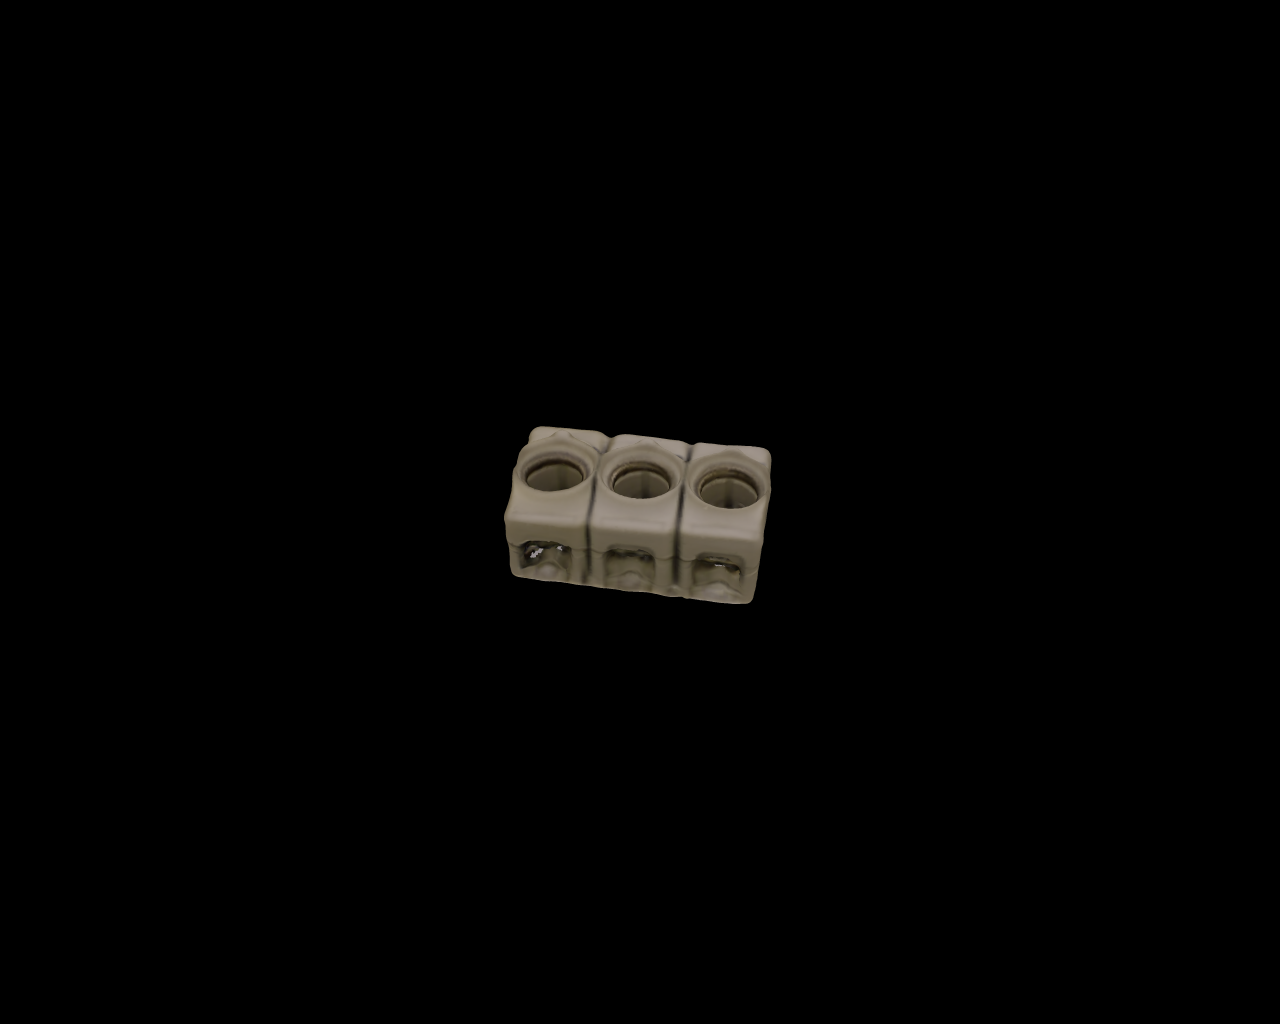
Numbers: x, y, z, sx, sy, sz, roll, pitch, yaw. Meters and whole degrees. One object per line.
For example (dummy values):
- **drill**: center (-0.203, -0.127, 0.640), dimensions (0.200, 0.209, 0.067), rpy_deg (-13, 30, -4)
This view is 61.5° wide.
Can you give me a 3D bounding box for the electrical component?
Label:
- **electrical component**: center (0.001, -0.003, 0.650), dimensions (0.150, 0.061, 0.090), rpy_deg (6, 43, 7)
